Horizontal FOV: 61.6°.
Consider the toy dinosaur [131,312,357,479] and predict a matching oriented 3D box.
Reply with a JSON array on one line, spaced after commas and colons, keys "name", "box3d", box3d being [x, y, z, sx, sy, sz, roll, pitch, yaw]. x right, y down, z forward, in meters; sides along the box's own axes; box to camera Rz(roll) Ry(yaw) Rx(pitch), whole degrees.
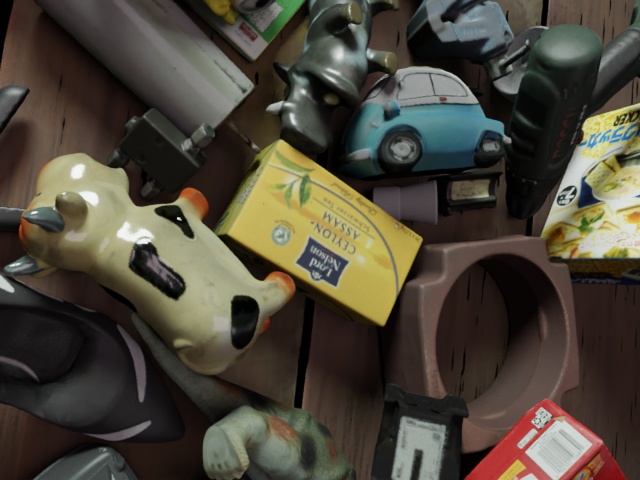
[{"name": "toy dinosaur", "box3d": [-0.016, 0.231, 0.447, 0.192, 0.131, 0.404, -4, 73, -67]}]

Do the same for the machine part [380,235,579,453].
[{"name": "machine part", "box3d": [0.164, 0.099, 0.558, 0.201, 0.087, 0.201, -6, 92, -25]}]

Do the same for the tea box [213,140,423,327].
[{"name": "tea box", "box3d": [-0.001, -0.001, 0.492, 0.169, 0.068, 0.098, 31, 74, -22]}]

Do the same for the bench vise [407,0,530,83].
[{"name": "bench vise", "box3d": [0.195, -0.292, 0.562, 0.241, 0.129, 0.223, -27, 84, -8]}]

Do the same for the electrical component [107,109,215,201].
[{"name": "electrical component", "box3d": [-0.127, -0.072, 0.428, 0.063, 0.094, 0.021, 45, 34, -18]}]

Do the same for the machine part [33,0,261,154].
[{"name": "machine part", "box3d": [-0.137, -0.157, 0.430, 0.243, 0.079, 0.079, 42, 71, -18]}]

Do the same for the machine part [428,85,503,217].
[{"name": "machine part", "box3d": [0.157, -0.099, 0.590, 0.084, 0.039, 0.138, -10, 94, -17]}]

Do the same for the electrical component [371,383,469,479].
[{"name": "electrical component", "box3d": [0.082, 0.189, 0.455, 0.075, 0.048, 0.119, 6, 90, 9]}]

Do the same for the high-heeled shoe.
[{"name": "high-heeled shoe", "box3d": [-0.183, 0.083, 0.359, 0.248, 0.145, 0.086, 35, 74, -18]}]

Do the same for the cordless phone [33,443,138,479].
[{"name": "cordless phone", "box3d": [-0.206, 0.255, 0.388, 0.184, 0.089, 0.146, -28, 101, -13]}]

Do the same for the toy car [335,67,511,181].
[{"name": "toy car", "box3d": [0.093, -0.111, 0.508, 0.162, 0.109, 0.102, -7, 93, -9]}]

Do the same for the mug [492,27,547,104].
[{"name": "mug", "box3d": [0.263, -0.173, 0.621, 0.107, 0.081, 0.109, 18, 76, -34]}]

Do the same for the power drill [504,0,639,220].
[{"name": "power drill", "box3d": [0.279, -0.141, 0.560, 0.207, 0.086, 0.231, -31, 144, -4]}]

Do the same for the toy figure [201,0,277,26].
[{"name": "toy figure", "box3d": [-0.094, -0.236, 0.407, 0.180, 0.082, 0.089, -1, 78, -48]}]

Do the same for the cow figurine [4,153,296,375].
[{"name": "cow figurine", "box3d": [-0.125, 0.016, 0.385, 0.195, 0.085, 0.127, 44, 33, 1]}]

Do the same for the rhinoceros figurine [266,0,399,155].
[{"name": "rhinoceros figurine", "box3d": [0.007, -0.167, 0.483, 0.073, 0.112, 0.190, 33, 59, -42]}]
